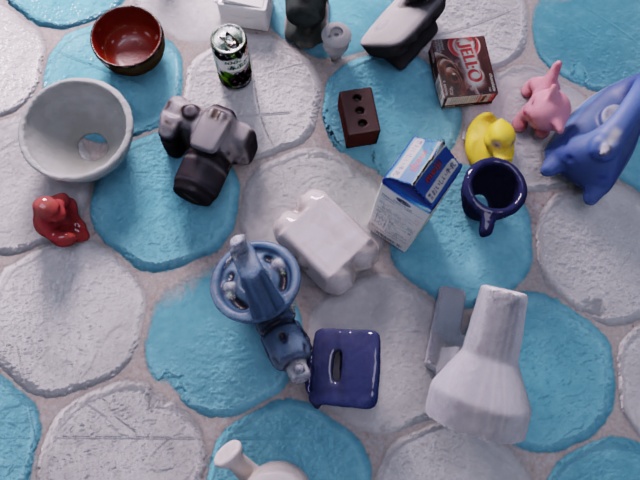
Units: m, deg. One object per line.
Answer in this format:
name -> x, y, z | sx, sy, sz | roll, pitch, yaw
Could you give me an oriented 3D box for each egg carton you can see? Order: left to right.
egg carton -> 0.008, 0.003, 0.836 | 0.150, 0.069, 0.107 | 44, 78, 10

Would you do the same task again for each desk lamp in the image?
desk lamp -> 0.198, 0.145, 0.727 | 0.118, 0.213, 0.203 | 12, 75, 2

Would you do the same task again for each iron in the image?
iron -> 0.450, -0.186, 0.864 | 0.118, 0.141, 0.258 | 35, 76, 8

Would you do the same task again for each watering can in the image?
watering can -> -0.062, 0.321, 0.681 | 0.172, 0.194, 0.101 | 29, 76, 6

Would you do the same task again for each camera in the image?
camera -> -0.181, -0.130, 0.850 | 0.143, 0.101, 0.137 | 20, 75, 4

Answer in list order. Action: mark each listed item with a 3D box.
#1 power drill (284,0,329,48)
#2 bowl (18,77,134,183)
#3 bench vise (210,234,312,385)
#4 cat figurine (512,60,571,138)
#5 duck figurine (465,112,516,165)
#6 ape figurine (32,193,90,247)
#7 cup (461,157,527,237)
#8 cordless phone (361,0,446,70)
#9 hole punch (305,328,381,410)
power drill -> -0.020, -0.408, 0.876 | 0.075, 0.208, 0.229 | 1, 74, -1
bowl -> -0.356, -0.155, 0.865 | 0.167, 0.075, 0.167 | 1, 75, -2
bench vise -> -0.059, 0.075, 0.736 | 0.121, 0.220, 0.207 | -43, 80, -12
cat figurine -> 0.350, -0.214, 0.881 | 0.067, 0.118, 0.128 | 17, 75, 3
duck figurine -> 0.269, -0.155, 0.879 | 0.077, 0.086, 0.104 | -9, 75, -4
ape figurine -> -0.380, -0.034, 0.822 | 0.076, 0.092, 0.078 | 10, 74, 1
cup -> 0.244, -0.051, 0.845 | 0.091, 0.095, 0.118 | 13, 75, 2
cordless phone -> 0.138, -0.368, 0.882 | 0.094, 0.185, 0.148 | 34, 76, 8
hole punch -> 0.031, 0.176, 0.777 | 0.101, 0.091, 0.109 | 4, 74, 0
